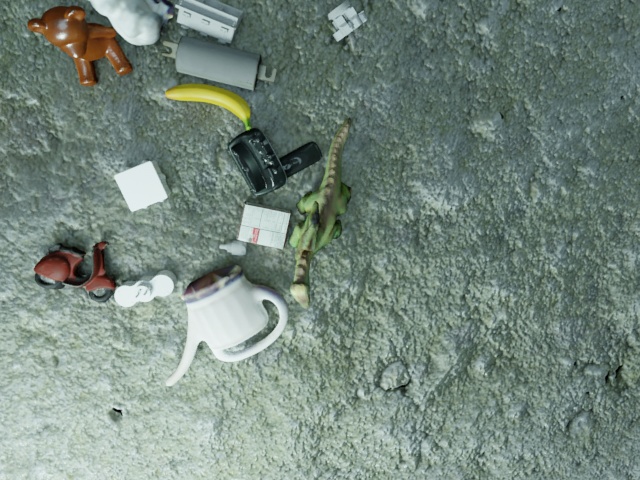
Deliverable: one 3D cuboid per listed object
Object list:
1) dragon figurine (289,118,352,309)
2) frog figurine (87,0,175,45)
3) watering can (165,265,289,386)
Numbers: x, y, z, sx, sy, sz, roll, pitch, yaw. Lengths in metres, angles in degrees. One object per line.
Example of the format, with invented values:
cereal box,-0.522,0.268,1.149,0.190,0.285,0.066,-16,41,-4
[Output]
dragon figurine,0.003,-0.055,1.090,0.122,0.245,0.406,13,104,-1
frog figurine,-0.392,-0.451,1.016,0.139,0.161,0.120,54,130,19
watering can,-0.247,0.193,1.194,0.347,0.105,0.222,-26,102,2
